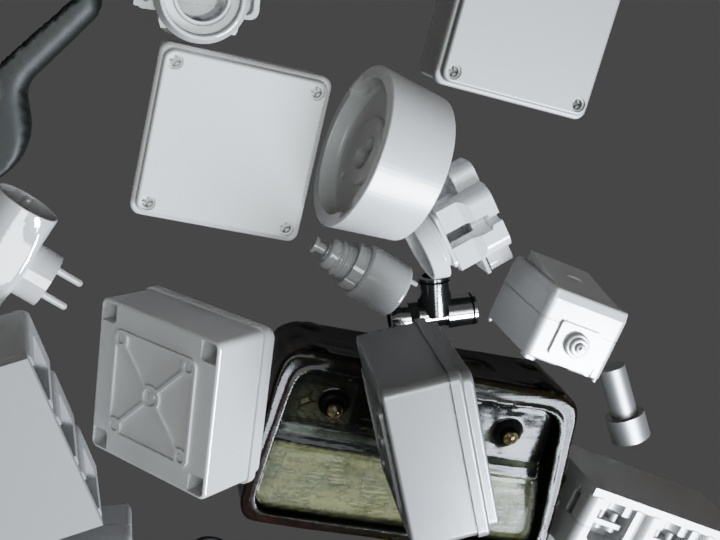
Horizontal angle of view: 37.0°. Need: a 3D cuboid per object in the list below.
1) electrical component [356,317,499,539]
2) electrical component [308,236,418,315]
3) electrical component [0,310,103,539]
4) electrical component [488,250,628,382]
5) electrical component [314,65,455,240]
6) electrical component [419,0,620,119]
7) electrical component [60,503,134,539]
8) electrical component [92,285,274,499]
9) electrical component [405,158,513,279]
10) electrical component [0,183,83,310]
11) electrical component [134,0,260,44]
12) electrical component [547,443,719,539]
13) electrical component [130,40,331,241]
[{"bbox_3d":[0.040,0.099,0.673,0.056,0.108,0.108,-13,107,-5],"label":"electrical component"},{"bbox_3d":[0.000,0.000,0.746,0.078,0.040,0.040,29,98,-19],"label":"electrical component"},{"bbox_3d":[-0.233,0.107,0.693,0.089,0.061,0.150,-17,126,-8],"label":"electrical component"},{"bbox_3d":[0.142,0.032,0.757,0.062,0.096,0.061,20,102,-17],"label":"electrical component"},{"bbox_3d":[0.021,-0.071,0.697,0.060,0.108,0.108,17,102,-23],"label":"electrical component"},{"bbox_3d":[0.107,-0.167,0.712,0.109,0.056,0.108,12,103,-15],"label":"electrical component"},{"bbox_3d":[-0.207,0.207,0.751,0.096,0.061,0.061,-1,107,-12],"label":"electrical component"},{"bbox_3d":[-0.118,0.077,0.705,0.056,0.109,0.108,-13,115,-54],"label":"electrical component"},{"bbox_3d":[0.063,-0.029,0.743,0.057,0.058,0.078,-29,110,-6],"label":"electrical component"},{"bbox_3d":[-0.219,-0.003,0.695,0.079,0.043,0.077,33,97,-20],"label":"electrical component"},{"bbox_3d":[-0.099,-0.170,0.664,0.078,0.057,0.058,3,106,-13],"label":"electrical component"},{"bbox_3d":[0.210,0.195,0.825,0.150,0.089,0.061,22,100,-18],"label":"electrical component"},{"bbox_3d":[-0.085,-0.084,0.694,0.109,0.056,0.108,10,104,-15],"label":"electrical component"}]
